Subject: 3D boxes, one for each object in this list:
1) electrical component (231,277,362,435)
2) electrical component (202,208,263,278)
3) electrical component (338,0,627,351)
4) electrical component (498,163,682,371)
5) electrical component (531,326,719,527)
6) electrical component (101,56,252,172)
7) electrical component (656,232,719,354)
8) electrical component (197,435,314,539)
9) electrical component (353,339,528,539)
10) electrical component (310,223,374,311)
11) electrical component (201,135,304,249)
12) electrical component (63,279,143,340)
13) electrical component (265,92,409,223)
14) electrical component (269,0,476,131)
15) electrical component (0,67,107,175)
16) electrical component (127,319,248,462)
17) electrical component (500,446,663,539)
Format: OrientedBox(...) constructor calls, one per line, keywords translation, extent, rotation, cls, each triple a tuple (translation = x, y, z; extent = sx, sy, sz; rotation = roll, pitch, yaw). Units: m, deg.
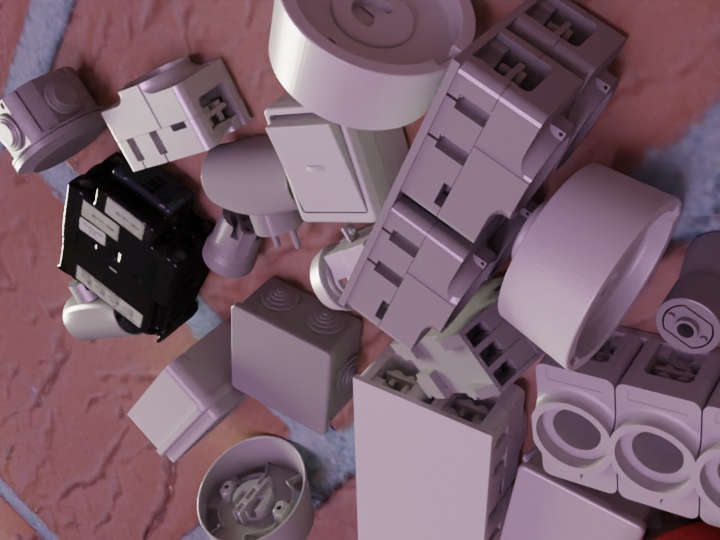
OrientedBox(translation=(-0.048, 0.063, 0.810), extent=(0.100, 0.048, 0.099), rotation=(25, 134, 22), cls="electrical component")
OrientedBox(translation=(-0.090, -0.023, 0.786), extent=(0.040, 0.040, 0.046), rotation=(37, 133, 10), cls="electrical component")
OrientedBox(translation=(0.067, -0.048, 0.589), extent=(0.060, 0.105, 0.186), rotation=(37, 138, 10), cls="electrical component")
OrientedBox(translation=(0.118, -0.007, 0.582), extent=(0.060, 0.108, 0.108), rotation=(34, 137, 22), cls="electrical component")
OrientedBox(translation=(0.184, 0.094, 0.637), extent=(0.150, 0.062, 0.089), rotation=(13, 128, 32), cls="electrical component")
OrientedBox(translation=(-0.129, -0.110, 0.741), extent=(0.089, 0.050, 0.055), rotation=(-8, 116, 42), cls="electrical component")
OrientedBox(translation=(0.184, 0.014, 0.572), extent=(0.044, 0.065, 0.044), rotation=(21, 133, 25), cls="electrical component")
OrientedBox(translation=(-0.088, 0.199, 0.915), extent=(0.099, 0.099, 0.064), rotation=(12, 134, 32), cls="electrical component")
OrientedBox(translation=(0.057, 0.148, 0.782), extent=(0.105, 0.060, 0.186), rotation=(20, 132, 26), cls="electrical component")
OrientedBox(translation=(0.000, 0.000, 0.726), extent=(0.055, 0.048, 0.066), rotation=(-20, 108, 38), cls="electrical component")
OrientedBox(translation=(-0.061, -0.049, 0.738), extent=(0.077, 0.043, 0.079), rotation=(5, 124, 37), cls="electrical component")
OrientedBox(translation=(-0.224, 0.022, 0.925), extent=(0.077, 0.044, 0.079), rotation=(-7, 116, 42), cls="electrical component")
OrientedBox(translation=(-0.011, -0.069, 0.669), extent=(0.062, 0.061, 0.096), rotation=(3, 123, 38), cls="electrical component")
OrientedBox(translation=(0.002, -0.125, 0.585), extent=(0.108, 0.108, 0.060), rotation=(38, 144, 9), cls="electrical component")
OrientedBox(translation=(-0.232, -0.110, 0.803), extent=(0.080, 0.080, 0.051), rotation=(-30, 95, 47), cls="electrical component")
OrientedBox(translation=(-0.133, 0.102, 0.888), extent=(0.057, 0.078, 0.113), rotation=(48, 138, 3), cls="electrical component")
OrientedBox(translation=(0.150, 0.165, 0.729), extent=(0.100, 0.048, 0.099), rotation=(25, 134, 22), cls="electrical component")
